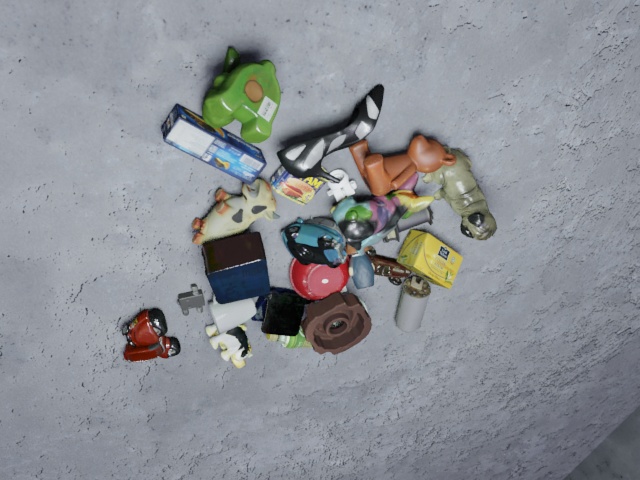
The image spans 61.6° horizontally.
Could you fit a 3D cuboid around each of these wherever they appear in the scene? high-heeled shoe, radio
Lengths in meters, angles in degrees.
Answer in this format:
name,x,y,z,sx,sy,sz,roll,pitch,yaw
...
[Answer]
name,x,y,z,sx,sy,sz,roll,pitch,yaw
high-heeled shoe,0.022,-0.226,1.072,0.145,0.086,0.248,28,86,-17
radio,-0.183,0.069,1.202,0.131,0.073,0.229,-13,156,-8

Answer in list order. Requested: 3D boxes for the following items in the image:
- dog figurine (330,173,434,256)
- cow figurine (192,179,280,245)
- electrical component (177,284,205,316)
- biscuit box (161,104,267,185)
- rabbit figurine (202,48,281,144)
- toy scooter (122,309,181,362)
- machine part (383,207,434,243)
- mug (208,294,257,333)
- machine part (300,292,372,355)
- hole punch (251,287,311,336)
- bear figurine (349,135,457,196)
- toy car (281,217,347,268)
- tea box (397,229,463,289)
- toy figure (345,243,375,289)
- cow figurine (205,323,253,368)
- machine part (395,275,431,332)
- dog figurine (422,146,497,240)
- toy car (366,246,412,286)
name,x,y,z,sx,sy,sz,roll,pitch,yaw
dog figurine,0.147,-0.073,1.228,0.219,0.108,0.191,-34,158,6
cow figurine,-0.173,-0.053,1.149,0.127,0.086,0.195,25,120,-38
electrical component,-0.315,0.146,1.308,0.063,0.021,0.093,-11,132,-12
biscuit box,-0.202,-0.182,1.041,0.202,0.063,0.059,25,116,-36
rabbit figurine,-0.156,-0.257,0.949,0.121,0.170,0.159,23,77,-37
toy scooter,-0.430,0.245,1.317,0.135,0.075,0.183,-16,138,-6
machine part,0.215,-0.043,1.340,0.139,0.039,0.084,-22,125,1
mug,-0.218,0.164,1.332,0.107,0.081,0.109,-19,111,-18
machine part,0.041,0.208,1.342,0.179,0.056,0.179,-10,128,-13
hole punch,-0.107,0.178,1.386,0.142,0.092,0.115,14,93,-27
bear figurine,0.181,-0.178,1.155,0.196,0.120,0.131,-28,130,1
toy car,-0.003,-0.004,1.239,0.103,0.162,0.109,-57,137,-32
tea box,0.289,0.051,1.402,0.169,0.068,0.098,28,83,-37
toy figure,0.094,0.043,1.317,0.058,0.154,0.064,-16,174,40
cow figurine,-0.223,0.270,1.424,0.098,0.068,0.167,-31,134,-2
machine part,0.260,0.184,1.512,0.079,0.079,0.243,-11,138,-12
dog figurine,0.332,-0.107,1.224,0.121,0.191,0.172,-35,131,10
toy car,0.167,0.072,1.411,0.202,0.053,0.089,15,119,-30
